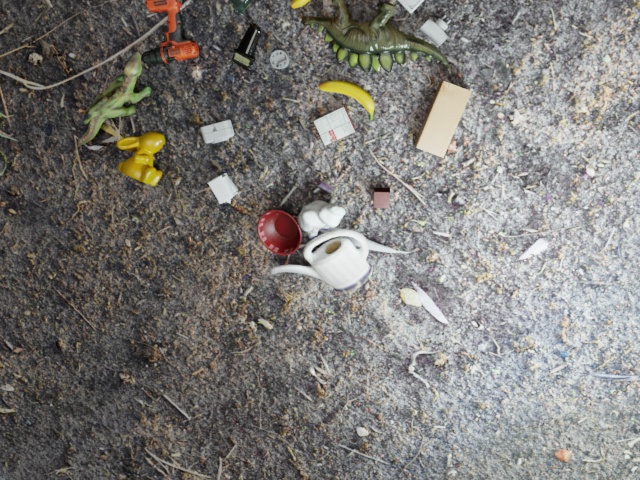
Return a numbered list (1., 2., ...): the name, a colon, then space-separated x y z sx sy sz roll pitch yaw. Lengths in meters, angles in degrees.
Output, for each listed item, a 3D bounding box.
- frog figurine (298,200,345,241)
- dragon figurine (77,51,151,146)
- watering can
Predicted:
1. frog figurine: 0.005 -0.082 1.623 0.138 0.156 0.124 -13 72 -22
2. dragon figurine: -0.664 -0.413 1.584 0.121 0.246 0.407 43 103 -11
3. watering can: 0.022 0.086 1.682 0.344 0.106 0.221 -28 118 26
